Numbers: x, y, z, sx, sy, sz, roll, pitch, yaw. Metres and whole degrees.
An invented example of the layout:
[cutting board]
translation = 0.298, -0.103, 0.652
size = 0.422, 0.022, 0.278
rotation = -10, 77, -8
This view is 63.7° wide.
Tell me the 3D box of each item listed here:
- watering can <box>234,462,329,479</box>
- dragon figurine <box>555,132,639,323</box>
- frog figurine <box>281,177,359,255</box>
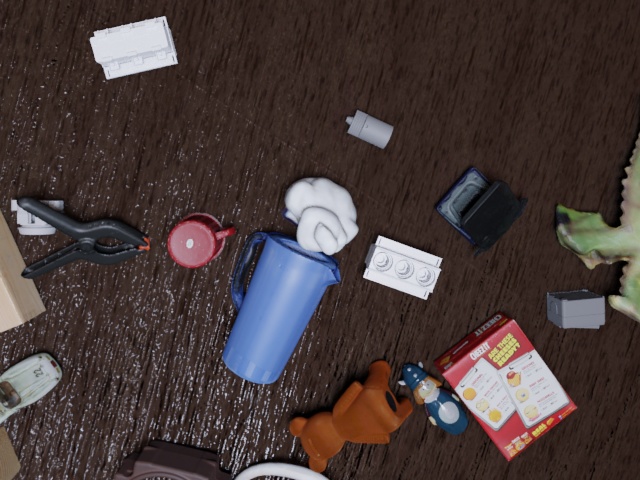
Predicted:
[watering can]
translation = -0.007, 0.529, 0.924
size = 0.348, 0.104, 0.224
rotation = 8, 94, 14
[dragon figurine]
translation = 0.555, -0.051, 0.938
size = 0.242, 0.121, 0.413
rotation = -15, 83, 4
[frog figurine]
translation = 0.003, -0.043, 0.861
size = 0.123, 0.160, 0.137
rotation = -45, 98, 0
